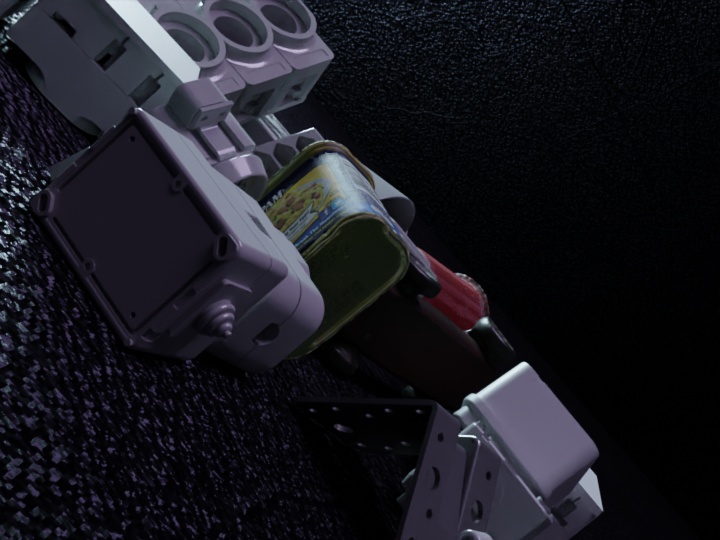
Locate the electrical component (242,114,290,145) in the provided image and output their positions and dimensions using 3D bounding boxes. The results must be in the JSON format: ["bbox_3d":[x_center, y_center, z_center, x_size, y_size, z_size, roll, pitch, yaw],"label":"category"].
[{"bbox_3d":[-0.080,-0.088,0.860,0.108,0.056,0.109,50,7,8],"label":"electrical component"}]

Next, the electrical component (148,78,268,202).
[{"bbox_3d":[-0.087,-0.056,0.583,0.058,0.078,0.057,-25,71,-45],"label":"electrical component"}]

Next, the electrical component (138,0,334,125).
[{"bbox_3d":[-0.100,-0.156,0.775,0.089,0.061,0.150,50,42,9],"label":"electrical component"}]

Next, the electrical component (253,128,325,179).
[{"bbox_3d":[-0.059,-0.045,0.738,0.047,0.083,0.075,53,-30,28],"label":"electrical component"}]

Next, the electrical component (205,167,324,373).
[{"bbox_3d":[-0.063,0.000,0.520,0.095,0.054,0.059,54,9,33],"label":"electrical component"}]

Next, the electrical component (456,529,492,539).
[{"bbox_3d":[0.044,0.139,0.444,0.055,0.048,0.066,31,46,-56],"label":"electrical component"}]

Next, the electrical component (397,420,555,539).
[{"bbox_3d":[0.065,0.131,0.596,0.061,0.061,0.096,52,-1,19],"label":"electrical component"}]

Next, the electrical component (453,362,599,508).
[{"bbox_3d":[0.099,0.120,0.697,0.078,0.057,0.113,52,-17,20],"label":"electrical component"}]

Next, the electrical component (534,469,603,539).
[{"bbox_3d":[0.133,0.157,0.834,0.089,0.062,0.150,50,7,8],"label":"electrical component"}]

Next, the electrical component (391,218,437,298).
[{"bbox_3d":[0.000,0.000,0.754,0.057,0.078,0.113,44,0,25],"label":"electrical component"}]

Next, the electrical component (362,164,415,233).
[{"bbox_3d":[-0.015,-0.035,0.811,0.064,0.099,0.099,44,6,15],"label":"electrical component"}]

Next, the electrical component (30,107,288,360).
[{"bbox_3d":[-0.077,-0.008,0.446,0.096,0.062,0.061,52,8,20],"label":"electrical component"}]

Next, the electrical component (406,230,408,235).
[{"bbox_3d":[-0.001,-0.040,0.999,0.051,0.080,0.080,29,21,-55],"label":"electrical component"}]

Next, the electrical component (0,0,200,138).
[{"bbox_3d":[-0.180,-0.157,0.612,0.186,0.060,0.105,47,8,-17],"label":"electrical component"}]
